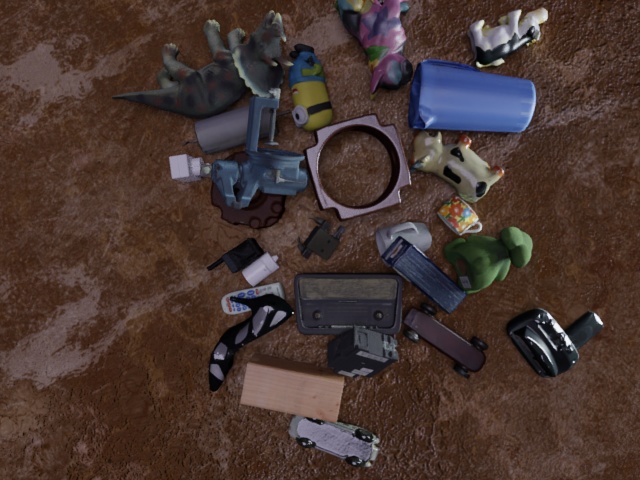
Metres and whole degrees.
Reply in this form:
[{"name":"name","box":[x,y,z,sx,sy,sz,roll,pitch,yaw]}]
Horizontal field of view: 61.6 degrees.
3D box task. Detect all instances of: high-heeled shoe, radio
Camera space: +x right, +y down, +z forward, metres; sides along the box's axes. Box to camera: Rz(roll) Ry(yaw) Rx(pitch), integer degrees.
[{"name":"high-heeled shoe","box":[-0.149,0.227,1.153,0.145,0.086,0.248,16,102,4]},{"name":"radio","box":[0.060,0.136,1.156,0.230,0.073,0.131,0,91,3]}]

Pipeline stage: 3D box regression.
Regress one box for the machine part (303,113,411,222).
[{"name":"machine part","box":[0.077,-0.152,1.136,0.201,0.087,0.201,-17,96,-2]}]

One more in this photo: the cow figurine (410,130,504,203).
[{"name":"cow figurine","box":[0.275,-0.158,1.141,0.195,0.085,0.127,42,86,0]}]

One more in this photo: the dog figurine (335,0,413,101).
[{"name":"dog figurine","box":[0.111,-0.412,1.132,0.192,0.108,0.219,12,94,1]}]

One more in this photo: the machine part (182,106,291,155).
[{"name":"machine part","box":[-0.179,-0.242,1.160,0.243,0.079,0.079,-17,90,4]}]

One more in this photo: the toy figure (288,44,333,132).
[{"name":"toy figure","box":[-0.022,-0.322,1.150,0.089,0.082,0.180,-4,88,4]}]

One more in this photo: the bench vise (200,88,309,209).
[{"name":"bench vise","box":[-0.126,-0.184,1.076,0.224,0.129,0.240,7,105,-5]}]

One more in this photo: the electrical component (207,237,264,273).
[{"name":"electrical component","box":[-0.184,0.044,1.165,0.119,0.075,0.048,-36,89,-2]}]

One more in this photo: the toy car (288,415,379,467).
[{"name":"toy car","box":[0.031,0.430,1.172,0.202,0.056,0.073,21,86,1]}]

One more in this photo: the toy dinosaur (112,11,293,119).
[{"name":"toy dinosaur","box":[-0.234,-0.331,1.132,0.405,0.131,0.192,-30,75,11]}]

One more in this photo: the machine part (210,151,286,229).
[{"name":"machine part","box":[-0.153,-0.109,1.171,0.179,0.056,0.179,0,89,3]}]

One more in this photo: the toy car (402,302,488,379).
[{"name":"toy car","box":[0.267,0.214,1.158,0.202,0.053,0.089,33,86,-2]}]

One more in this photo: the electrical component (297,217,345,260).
[{"name":"electrical component","box":[-0.003,-0.002,1.174,0.078,0.045,0.102,27,95,-27]}]

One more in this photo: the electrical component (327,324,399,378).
[{"name":"electrical component","box":[0.081,0.239,1.129,0.115,0.134,0.058,23,47,-23]}]

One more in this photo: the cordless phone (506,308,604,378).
[{"name":"cordless phone","box":[0.510,0.191,1.146,0.184,0.089,0.146,-36,88,-9]}]

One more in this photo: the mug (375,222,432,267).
[{"name":"mug","box":[0.180,-0.004,1.138,0.107,0.109,0.081,-17,52,-8]}]

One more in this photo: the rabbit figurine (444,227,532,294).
[{"name":"rabbit figurine","box":[0.368,0.021,1.117,0.170,0.159,0.121,-24,80,-13]}]

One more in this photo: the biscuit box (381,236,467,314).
[{"name":"biscuit box","box":[0.217,0.075,1.111,0.202,0.059,0.063,39,93,-29]}]

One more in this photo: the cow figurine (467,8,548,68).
[{"name":"cow figurine","box":[0.403,-0.428,1.136,0.167,0.068,0.098,-14,95,5]}]
